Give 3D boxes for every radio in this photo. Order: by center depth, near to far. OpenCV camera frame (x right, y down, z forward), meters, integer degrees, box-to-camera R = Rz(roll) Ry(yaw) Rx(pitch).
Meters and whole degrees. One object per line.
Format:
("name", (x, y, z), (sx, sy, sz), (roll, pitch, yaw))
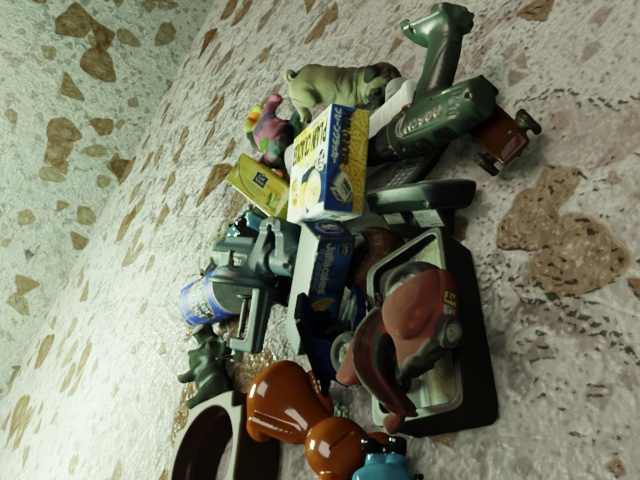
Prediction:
("radio", (0.125, 0.111, 0.646), (0.131, 0.073, 0.230), (-32, 40, 37))

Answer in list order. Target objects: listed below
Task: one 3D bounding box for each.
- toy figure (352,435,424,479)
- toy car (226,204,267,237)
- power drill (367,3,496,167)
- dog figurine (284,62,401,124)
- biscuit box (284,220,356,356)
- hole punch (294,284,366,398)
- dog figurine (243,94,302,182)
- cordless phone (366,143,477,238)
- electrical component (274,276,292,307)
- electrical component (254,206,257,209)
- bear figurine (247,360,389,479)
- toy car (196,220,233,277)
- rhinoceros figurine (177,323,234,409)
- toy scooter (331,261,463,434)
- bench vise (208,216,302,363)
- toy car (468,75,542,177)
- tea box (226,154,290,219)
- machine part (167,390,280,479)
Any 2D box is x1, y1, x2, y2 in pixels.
("toy figure", (0.068, 0.305, 0.565), (0.082, 0.089, 0.180), (-27, 36, 36))
("toy car", (-0.126, -0.009, 1.097), (0.161, 0.109, 0.103), (-45, 9, 43))
("power drill", (0.144, -0.220, 0.774), (0.232, 0.086, 0.207), (-8, 64, 52))
("dog figurine", (0.042, -0.303, 1.023), (0.190, 0.172, 0.121), (-24, 57, 54))
("biscuit box", (-0.003, 0.072, 0.794), (0.063, 0.059, 0.202), (-129, 44, -54))
("hole punch", (0.025, 0.125, 0.711), (0.092, 0.115, 0.142), (-16, 14, 1))
("dog figurine", (-0.110, -0.212, 1.223), (0.192, 0.108, 0.219), (-24, 49, 43))
("cordless phone", (0.166, -0.095, 0.767), (0.147, 0.088, 0.184), (-4, 43, 54))
("electrical component", (-0.080, 0.063, 1.004), (0.075, 0.047, 0.119), (-12, 55, 50))
("electrical component", (-0.145, -0.037, 1.189), (0.078, 0.045, 0.102), (47, 109, 29))
("bear figurine", (-0.007, 0.251, 0.710), (0.120, 0.131, 0.196), (-37, 56, -27))
("toy car", (-0.227, 0.018, 1.207), (0.073, 0.056, 0.202), (-48, 12, 20))
("rhinoceros figurine", (-0.213, 0.237, 1.019), (0.112, 0.073, 0.190), (-53, 35, 17))
("toy scooter", (0.085, 0.118, 0.562), (0.184, 0.075, 0.135), (-50, 33, 24))
("bench vise", (-0.099, 0.085, 0.887), (0.224, 0.128, 0.240), (6, 82, 29))
("toy car", (0.231, -0.156, 0.734), (0.089, 0.053, 0.202), (-46, 30, 19))
("tea box", (-0.094, -0.093, 1.052), (0.170, 0.098, 0.068), (37, 99, 33))
("machine part", (-0.152, 0.352, 0.835), (0.201, 0.087, 0.201), (-34, 39, 38))
